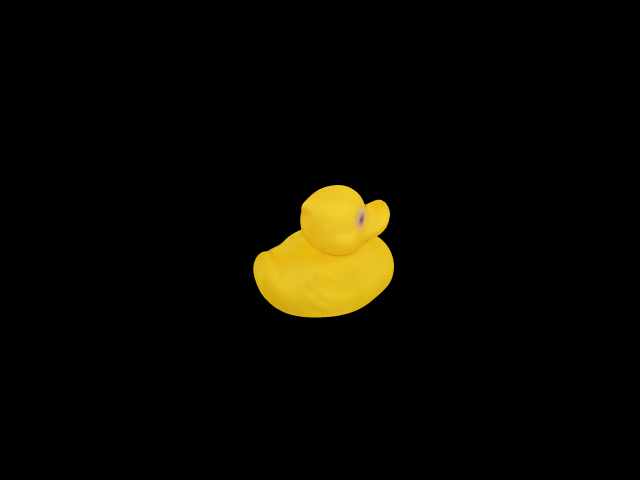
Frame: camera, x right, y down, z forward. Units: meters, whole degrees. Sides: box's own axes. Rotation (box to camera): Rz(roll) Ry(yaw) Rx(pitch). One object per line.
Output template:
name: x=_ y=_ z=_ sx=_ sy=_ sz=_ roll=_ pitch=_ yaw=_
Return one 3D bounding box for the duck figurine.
duck figurine: x=0.004 y=0.001 z=0.400 sx=0.105 sy=0.086 sz=0.077 roll=-13 pitch=47 yaw=-12
